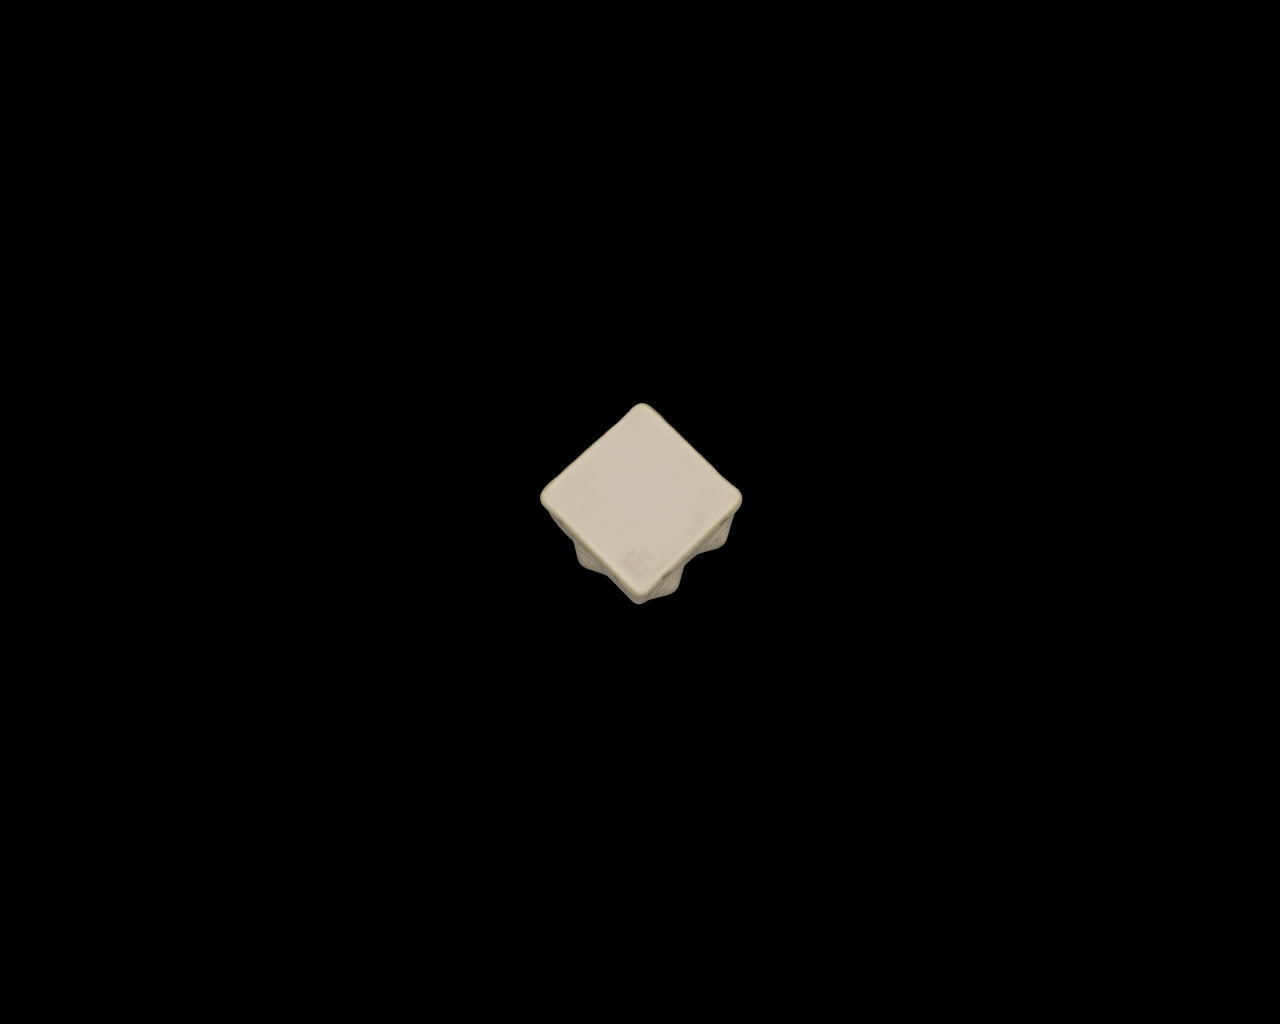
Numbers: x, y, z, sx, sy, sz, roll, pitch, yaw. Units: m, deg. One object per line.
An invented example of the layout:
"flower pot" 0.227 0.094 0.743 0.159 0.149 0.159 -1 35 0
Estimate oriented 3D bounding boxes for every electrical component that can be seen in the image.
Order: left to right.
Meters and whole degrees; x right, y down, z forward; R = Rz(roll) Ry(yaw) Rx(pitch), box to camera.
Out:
"electrical component" 0.001 -0.003 0.650 0.100 0.100 0.048 -43 -12 -11
